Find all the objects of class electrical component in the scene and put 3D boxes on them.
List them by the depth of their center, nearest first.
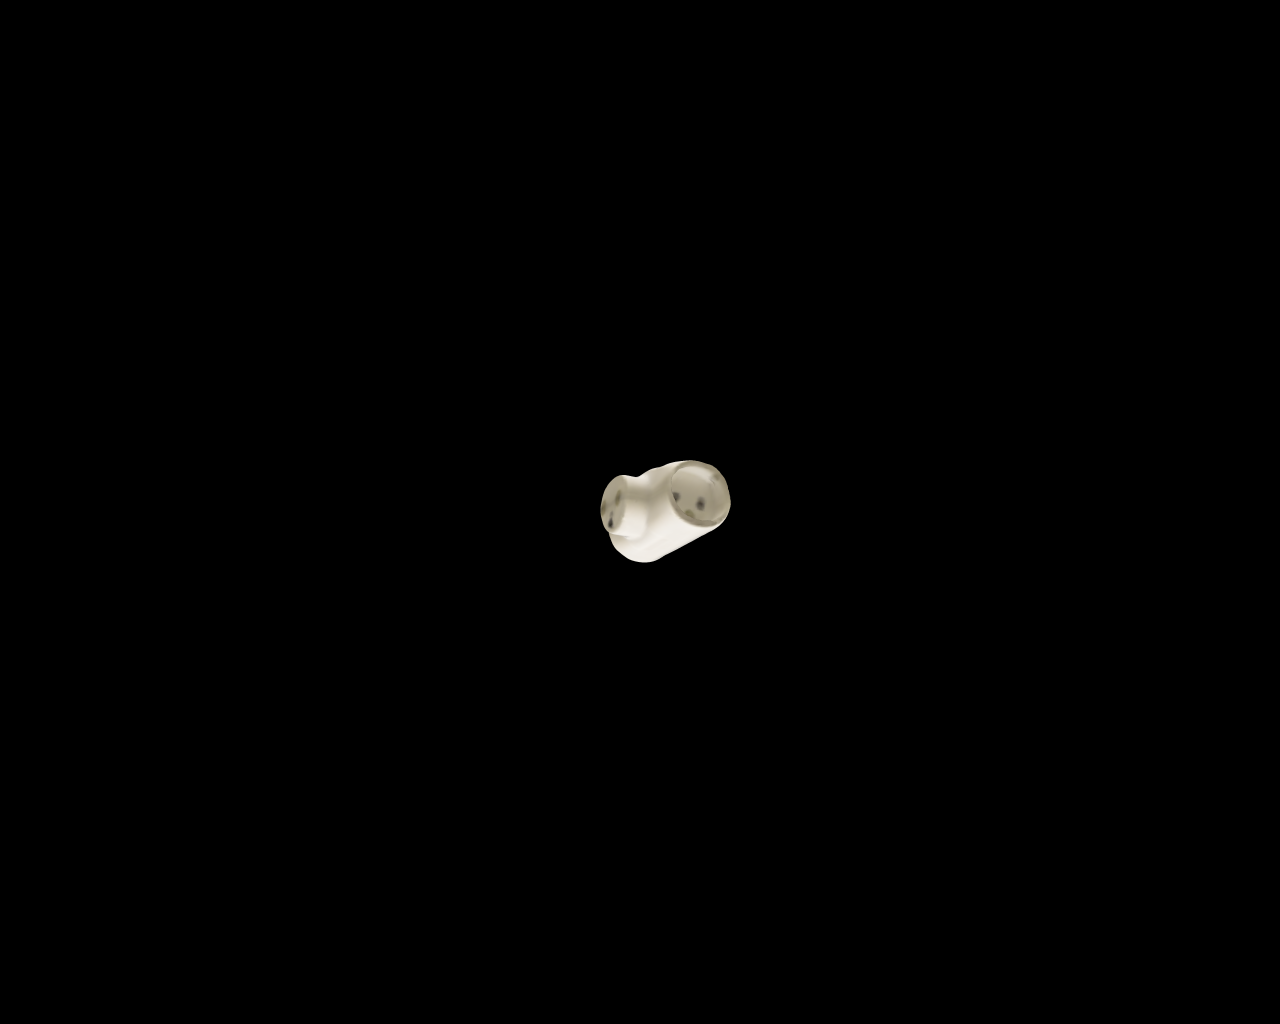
[{"bbox_3d":[0.001,-0.003,0.650,0.079,0.043,0.077,10,-22,-26],"label":"electrical component"}]
